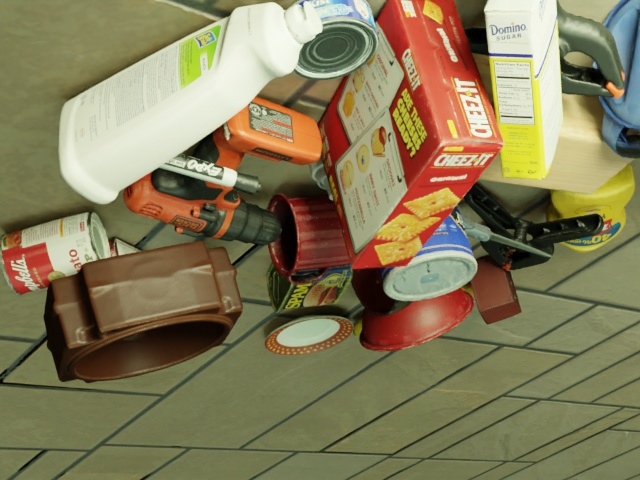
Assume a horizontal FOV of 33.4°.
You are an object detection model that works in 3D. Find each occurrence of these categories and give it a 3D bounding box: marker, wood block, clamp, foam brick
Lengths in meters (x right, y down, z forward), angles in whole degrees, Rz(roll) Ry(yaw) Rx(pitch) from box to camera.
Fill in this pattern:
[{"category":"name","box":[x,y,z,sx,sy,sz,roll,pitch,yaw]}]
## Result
[{"category":"marker","box":[-0.110,-0.065,1.001,0.121,0.020,0.020,16,142,-24]},{"category":"wood block","box":[0.216,-0.116,1.087,0.205,0.090,0.091,5,147,-30]},{"category":"clamp","box":[0.209,-0.186,0.955,0.171,0.039,0.120,21,146,-9]},{"category":"clamp","box":[0.240,-0.011,1.325,0.164,0.036,0.210,18,161,-1]},{"category":"foam brick","box":[0.236,0.065,1.449,0.051,0.078,0.053,-18,152,14]}]

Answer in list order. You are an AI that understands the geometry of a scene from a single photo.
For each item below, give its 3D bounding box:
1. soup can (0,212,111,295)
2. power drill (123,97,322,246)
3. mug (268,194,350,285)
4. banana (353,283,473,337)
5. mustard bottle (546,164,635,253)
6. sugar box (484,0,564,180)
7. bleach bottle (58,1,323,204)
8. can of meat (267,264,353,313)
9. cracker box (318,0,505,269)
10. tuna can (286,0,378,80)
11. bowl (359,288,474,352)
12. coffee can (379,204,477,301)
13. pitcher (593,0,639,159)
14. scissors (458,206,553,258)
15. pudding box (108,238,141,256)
[{"category":"soup can","box":[-0.282,0.014,1.140,0.102,0.068,0.068,-15,153,2]},{"category":"power drill","box":[-0.081,-0.062,1.083,0.184,0.057,0.188,15,141,-34]},{"category":"mug","box":[-0.008,0.001,1.202,0.081,0.093,0.117,-6,124,-24]},{"category":"banana","box":[0.124,0.101,1.514,0.198,0.037,0.069,-21,-172,20]},{"category":"mustard bottle","box":[0.330,-0.034,1.323,0.096,0.058,0.191,-6,154,6]},{"category":"sugar box","box":[0.176,-0.146,0.912,0.048,0.093,0.176,4,135,23]},{"category":"bleach bottle","box":[-0.109,-0.126,0.911,0.251,0.102,0.068,-25,143,23]},{"category":"can of meat","box":[-0.012,0.045,1.328,0.083,0.057,0.102,-5,152,-20]},{"category":"cracker box","box":[0.075,-0.094,0.986,0.072,0.164,0.214,-2,151,-24]},{"category":"tuna can","box":[0.007,-0.179,0.938,0.086,0.034,0.086,-10,152,-6]},{"category":"bowl","box":[0.118,0.083,1.405,0.162,0.055,0.162,-21,-164,6]},{"category":"coffee can","box":[0.104,-0.018,1.166,0.102,0.140,0.103,-10,152,-6]},{"category":"pitcher","box":[0.392,-0.158,1.042,0.242,0.145,0.149,1,173,-31]},{"category":"scissors","box":[0.178,-0.005,1.299,0.201,0.016,0.096,27,147,-26]},{"category":"pudding box","box":[-0.236,0.047,1.251,0.090,0.039,0.113,-26,151,22]}]
